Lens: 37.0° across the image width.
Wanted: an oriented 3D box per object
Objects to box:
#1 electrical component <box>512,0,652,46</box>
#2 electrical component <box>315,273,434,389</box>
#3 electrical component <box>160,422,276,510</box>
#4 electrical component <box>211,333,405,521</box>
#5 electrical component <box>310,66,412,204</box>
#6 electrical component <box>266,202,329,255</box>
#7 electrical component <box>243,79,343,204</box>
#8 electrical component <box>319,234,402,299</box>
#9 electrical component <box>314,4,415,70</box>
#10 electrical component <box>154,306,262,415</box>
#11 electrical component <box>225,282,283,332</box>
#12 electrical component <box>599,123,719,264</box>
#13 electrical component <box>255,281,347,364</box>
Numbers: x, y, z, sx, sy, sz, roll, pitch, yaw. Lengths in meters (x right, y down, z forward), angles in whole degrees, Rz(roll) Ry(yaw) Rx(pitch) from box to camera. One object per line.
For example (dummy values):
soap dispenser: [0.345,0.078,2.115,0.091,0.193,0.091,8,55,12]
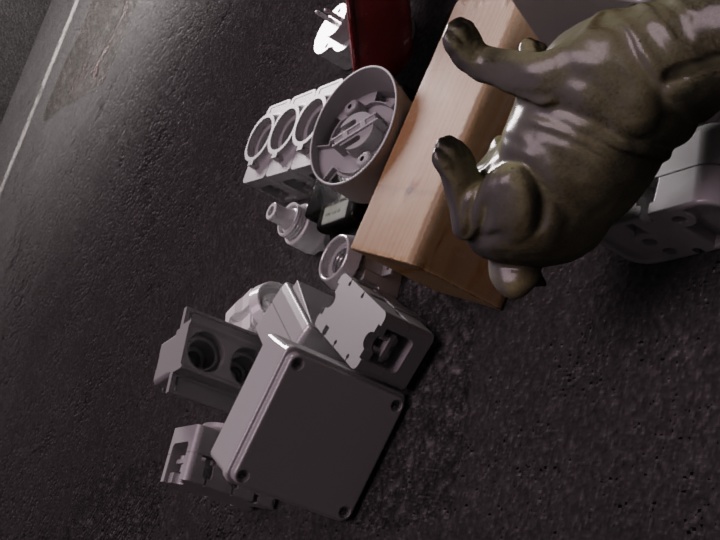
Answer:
electrical component: [0.161,-0.173,0.682,0.109,0.109,0.056,20,81,35]
electrical component: [0.013,0.048,0.833,0.050,0.056,0.089,-60,29,7]
electrical component: [-0.114,0.164,0.914,0.050,0.089,0.055,-19,52,52]
electrical component: [-0.039,0.118,0.810,0.108,0.109,0.056,-64,26,0]
electrical component: [0.004,-0.104,0.851,0.099,0.064,0.099,-19,54,29]
electrical component: [-0.059,-0.043,1.015,0.043,0.062,0.043,-38,38,38]
electrical component: [-0.051,-0.126,1.068,0.150,0.062,0.089,-6,62,57]
electrical component: [0.000,0.000,0.893,0.066,0.055,0.048,-17,54,53]
electrical component: [-0.011,-0.242,1.082,0.138,0.074,0.052,13,79,60]
electrical component: [-0.111,0.092,0.933,0.063,0.121,0.078,-31,43,48]
electrical component: [-0.088,0.047,0.997,0.057,0.058,0.078,-44,35,37]
electrical component: [0.187,-0.046,0.628,0.095,0.054,0.059,-17,54,53]
electrical component: [-0.039,0.059,0.903,0.061,0.062,0.096,-56,30,14]
